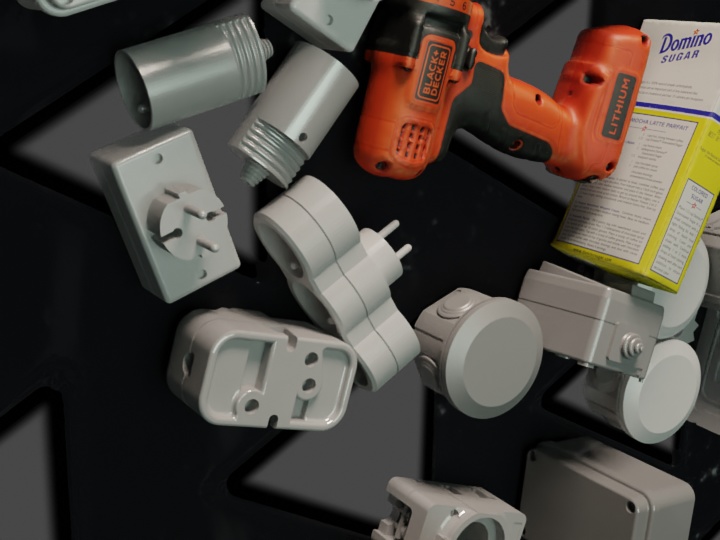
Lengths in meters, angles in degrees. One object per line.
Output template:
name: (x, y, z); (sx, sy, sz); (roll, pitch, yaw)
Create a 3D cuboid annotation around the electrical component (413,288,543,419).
electrical component: (0.077, 0.053, 0.710); (0.080, 0.051, 0.080); (-10, 109, -31)

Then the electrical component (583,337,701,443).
electrical component: (0.212, 0.085, 0.807); (0.080, 0.051, 0.080); (-10, 108, -30)

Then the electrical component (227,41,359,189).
electrical component: (-0.041, -0.082, 0.600); (0.043, 0.043, 0.081); (38, 81, -34)

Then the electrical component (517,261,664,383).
electrical component: (0.158, 0.034, 0.730); (0.062, 0.096, 0.061); (17, 89, -35)

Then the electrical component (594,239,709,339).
electrical component: (0.212, 0.006, 0.782); (0.080, 0.051, 0.080); (-12, 111, -34)

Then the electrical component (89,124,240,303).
electrical component: (-0.094, -0.027, 0.561); (0.047, 0.076, 0.083); (-29, 117, -23)

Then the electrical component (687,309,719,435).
electrical component: (0.314, 0.078, 0.856); (0.057, 0.078, 0.113); (9, 98, -31)

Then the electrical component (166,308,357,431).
electrical component: (-0.059, 0.056, 0.617); (0.095, 0.059, 0.053); (9, 98, -35)

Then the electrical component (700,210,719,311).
electrical component: (0.307, -0.011, 0.808); (0.109, 0.109, 0.056); (-23, 112, -26)

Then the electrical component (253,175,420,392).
electrical component: (0.000, 0.000, 0.644); (0.074, 0.052, 0.138); (-40, 121, -18)

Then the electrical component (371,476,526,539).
electrical component: (0.064, 0.178, 0.734); (0.089, 0.056, 0.050); (15, 95, -35)

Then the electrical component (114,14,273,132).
electrical component: (-0.083, -0.106, 0.566); (0.081, 0.043, 0.043); (-24, 115, -26)

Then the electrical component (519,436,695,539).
electrical component: (0.172, 0.173, 0.768); (0.057, 0.113, 0.078); (-3, 105, -35)

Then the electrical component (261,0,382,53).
electrical component: (-0.002, -0.165, 0.583); (0.047, 0.076, 0.083); (29, 87, -35)

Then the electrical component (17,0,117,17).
electrical component: (-0.117, -0.174, 0.517); (0.113, 0.057, 0.078); (-26, 116, -25)
